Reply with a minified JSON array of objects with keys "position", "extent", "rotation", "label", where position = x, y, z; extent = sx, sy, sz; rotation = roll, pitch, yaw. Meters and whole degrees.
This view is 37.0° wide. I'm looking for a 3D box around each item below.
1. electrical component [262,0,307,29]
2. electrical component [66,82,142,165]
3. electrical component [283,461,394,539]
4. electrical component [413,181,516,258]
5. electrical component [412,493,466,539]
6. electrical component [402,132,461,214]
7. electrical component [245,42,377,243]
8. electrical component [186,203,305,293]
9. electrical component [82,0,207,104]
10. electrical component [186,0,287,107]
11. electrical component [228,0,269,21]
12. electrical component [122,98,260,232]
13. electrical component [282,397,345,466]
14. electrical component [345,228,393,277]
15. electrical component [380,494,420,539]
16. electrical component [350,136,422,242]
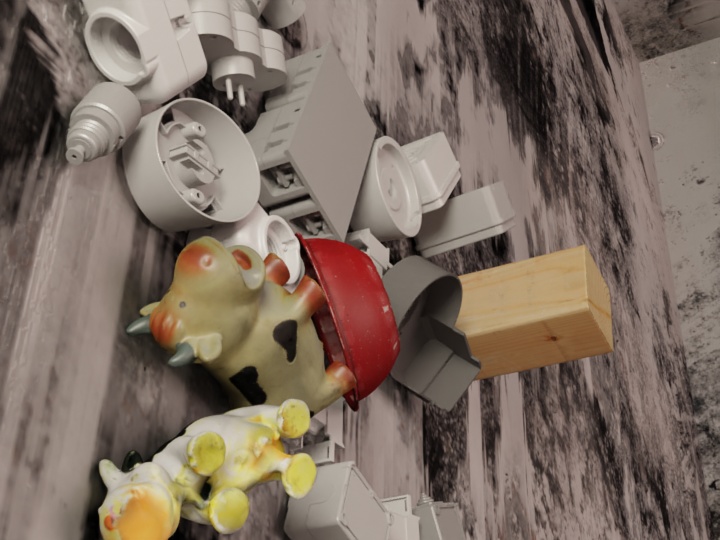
[{"position":[-0.086,-0.289,1.047],"extent":[0.077,0.044,0.079],"rotation":[54,31,-39],"label":"electrical component"},{"position":[-0.179,-0.097,0.736],"extent":[0.040,0.040,0.078],"rotation":[61,28,-28],"label":"electrical component"},{"position":[-0.016,0.212,0.884],"extent":[0.096,0.061,0.061],"rotation":[58,29,-33],"label":"electrical component"},{"position":[0.121,-0.060,1.281],"extent":[0.078,0.113,0.057],"rotation":[-25,96,-66],"label":"electrical component"},{"position":[0.066,0.266,1.041],"extent":[0.062,0.061,0.096],"rotation":[20,51,-61],"label":"electrical component"},{"position":[0.063,-0.105,1.223],"extent":[0.057,0.078,0.113],"rotation":[64,26,-16],"label":"electrical component"},{"position":[-0.048,-0.115,1.007],"extent":[0.105,0.060,0.186],"rotation":[59,28,-32],"label":"electrical component"},{"position":[-0.087,-0.009,0.863],"extent":[0.095,0.059,0.053],"rotation":[54,32,-40],"label":"electrical component"},{"position":[-0.159,-0.172,0.784],"extent":[0.059,0.054,0.095],"rotation":[-46,131,-43],"label":"electrical component"},{"position":[-0.110,-0.177,0.920],"extent":[0.138,0.052,0.073],"rotation":[18,60,-62],"label":"electrical component"},{"position":[-0.107,-0.243,0.970],"extent":[0.043,0.043,0.081],"rotation":[52,50,-41],"label":"electrical component"},{"position":[-0.128,-0.077,0.806],"extent":[0.099,0.064,0.099],"rotation":[44,39,-50],"label":"electrical component"},{"position":[-0.046,0.121,0.897],"extent":[0.064,0.042,0.081],"rotation":[43,39,-48],"label":"electrical component"},{"position":[0.000,0.000,1.070],"extent":[0.081,0.042,0.063],"rotation":[41,44,-50],"label":"electrical component"},{"position":[0.023,0.245,0.976],"extent":[0.064,0.042,0.081],"rotation":[36,44,-52],"label":"electrical component"},{"position":[0.015,-0.079,1.123],"extent":[0.108,0.060,0.108],"rotation":[43,39,-50],"label":"electrical component"}]
